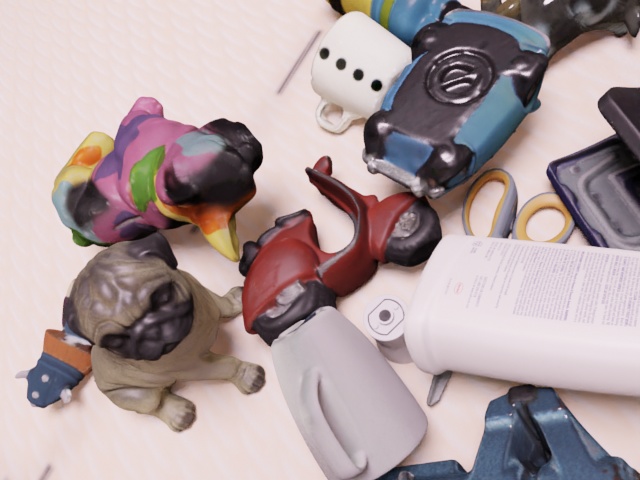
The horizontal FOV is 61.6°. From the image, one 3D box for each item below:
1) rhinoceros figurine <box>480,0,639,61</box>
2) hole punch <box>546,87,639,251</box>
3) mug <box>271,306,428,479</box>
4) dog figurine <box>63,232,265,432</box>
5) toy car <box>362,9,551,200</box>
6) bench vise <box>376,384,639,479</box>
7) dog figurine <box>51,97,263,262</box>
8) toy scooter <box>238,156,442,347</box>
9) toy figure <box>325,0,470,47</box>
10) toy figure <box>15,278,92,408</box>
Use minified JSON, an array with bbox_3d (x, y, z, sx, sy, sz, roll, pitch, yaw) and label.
[{"bbox_3d":[0.229,-0.207,0.447,0.190,0.112,0.073,-30,31,20],"label":"rhinoceros figurine"},{"bbox_3d":[0.245,-0.043,0.387,0.116,0.092,0.142,-8,56,-20],"label":"hole punch"},{"bbox_3d":[0.009,0.105,0.366,0.081,0.109,0.107,-35,86,21],"label":"mug"},{"bbox_3d":[-0.150,0.072,0.415,0.172,0.190,0.121,-30,60,8],"label":"dog figurine"},{"bbox_3d":[0.113,-0.097,0.441,0.109,0.102,0.161,29,83,30],"label":"toy car"},{"bbox_3d":[0.091,0.198,0.282,0.224,0.128,0.241,-11,29,24],"label":"bench vise"},{"bbox_3d":[-0.141,-0.038,0.463,0.191,0.108,0.219,-41,34,-2],"label":"dog figurine"},{"bbox_3d":[-0.001,-0.001,0.458,0.184,0.075,0.135,-35,60,1],"label":"toy scooter"},{"bbox_3d":[0.071,-0.244,0.531,0.082,0.089,0.180,-41,57,-6],"label":"toy figure"},{"bbox_3d":[-0.224,0.087,0.513,0.064,0.057,0.154,24,82,34],"label":"toy figure"}]
